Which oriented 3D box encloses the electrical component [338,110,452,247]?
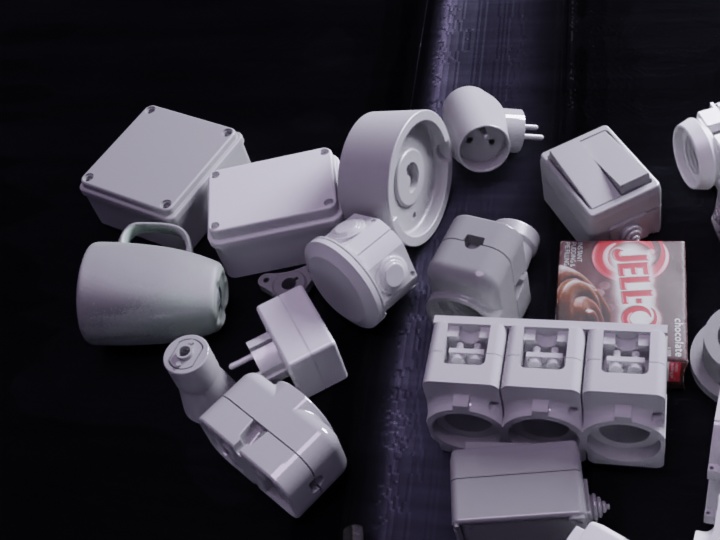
[{"bbox_3d":[0.023,-0.076,0.859,0.060,0.108,0.108,10,54,30],"label":"electrical component"}]

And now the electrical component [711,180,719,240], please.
[{"bbox_3d":[0.312,-0.031,0.778,0.100,0.048,0.099,-12,49,5],"label":"electrical component"}]

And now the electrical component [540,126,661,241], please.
[{"bbox_3d":[0.188,-0.058,0.826,0.062,0.061,0.096,-24,49,-6],"label":"electrical component"}]

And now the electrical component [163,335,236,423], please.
[{"bbox_3d":[-0.119,0.078,0.792,0.044,0.065,0.044,-8,50,9],"label":"electrical component"}]

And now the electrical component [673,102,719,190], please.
[{"bbox_3d":[0.280,-0.095,0.835,0.057,0.058,0.078,-15,49,-1],"label":"electrical component"}]

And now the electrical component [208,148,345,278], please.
[{"bbox_3d":[-0.067,-0.048,0.890,0.113,0.057,0.078,-11,49,6],"label":"electrical component"}]

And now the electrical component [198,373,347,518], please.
[{"bbox_3d":[-0.058,0.118,0.751,0.095,0.053,0.059,32,65,34],"label":"electrical component"}]

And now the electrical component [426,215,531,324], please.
[{"bbox_3d":[0.084,0.015,0.770,0.054,0.095,0.059,15,56,25],"label":"electrical component"}]

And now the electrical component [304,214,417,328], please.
[{"bbox_3d":[0.000,0.000,0.818,0.051,0.080,0.080,-39,52,-24],"label":"electrical component"}]

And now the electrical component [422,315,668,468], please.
[{"bbox_3d":[0.124,0.083,0.706,0.150,0.089,0.061,2,52,16],"label":"electrical component"}]

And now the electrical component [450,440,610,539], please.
[{"bbox_3d":[0.108,0.144,0.679,0.096,0.061,0.061,-6,50,10],"label":"electrical component"}]

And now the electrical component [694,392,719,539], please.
[{"bbox_3d":[0.225,0.150,0.612,0.060,0.105,0.186,8,54,21],"label":"electrical component"}]

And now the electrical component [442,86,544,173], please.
[{"bbox_3d":[0.114,-0.118,0.905,0.079,0.043,0.077,3,33,-9],"label":"electrical component"}]

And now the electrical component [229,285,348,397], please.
[{"bbox_3d":[-0.060,0.062,0.802,0.077,0.047,0.065,-27,49,-7],"label":"electrical component"}]

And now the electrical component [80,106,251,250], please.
[{"bbox_3d":[-0.168,-0.081,0.945,0.109,0.056,0.108,19,58,28],"label":"electrical component"}]

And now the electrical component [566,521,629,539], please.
[{"bbox_3d":[0.137,0.190,0.609,0.061,0.096,0.061,27,61,33],"label":"electrical component"}]

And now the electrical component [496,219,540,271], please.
[{"bbox_3d":[0.112,-0.010,0.822,0.040,0.040,0.046,10,59,23],"label":"electrical component"}]
